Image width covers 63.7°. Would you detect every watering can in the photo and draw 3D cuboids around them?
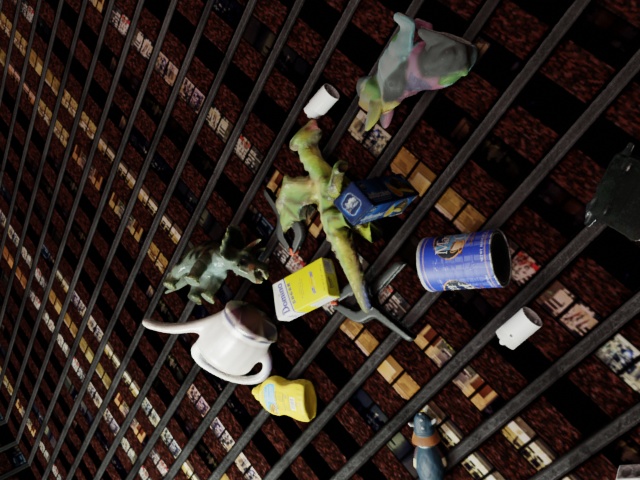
[{"bbox_3d":[-0.256,0.240,1.297,0.346,0.221,0.106,34,22,-13],"label":"watering can"}]

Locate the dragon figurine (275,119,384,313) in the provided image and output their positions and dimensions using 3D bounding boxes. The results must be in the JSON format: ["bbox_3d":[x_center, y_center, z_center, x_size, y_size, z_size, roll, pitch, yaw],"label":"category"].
[{"bbox_3d":[0.003,-0.056,1.113,0.243,0.408,0.123,4,8,43],"label":"dragon figurine"}]
